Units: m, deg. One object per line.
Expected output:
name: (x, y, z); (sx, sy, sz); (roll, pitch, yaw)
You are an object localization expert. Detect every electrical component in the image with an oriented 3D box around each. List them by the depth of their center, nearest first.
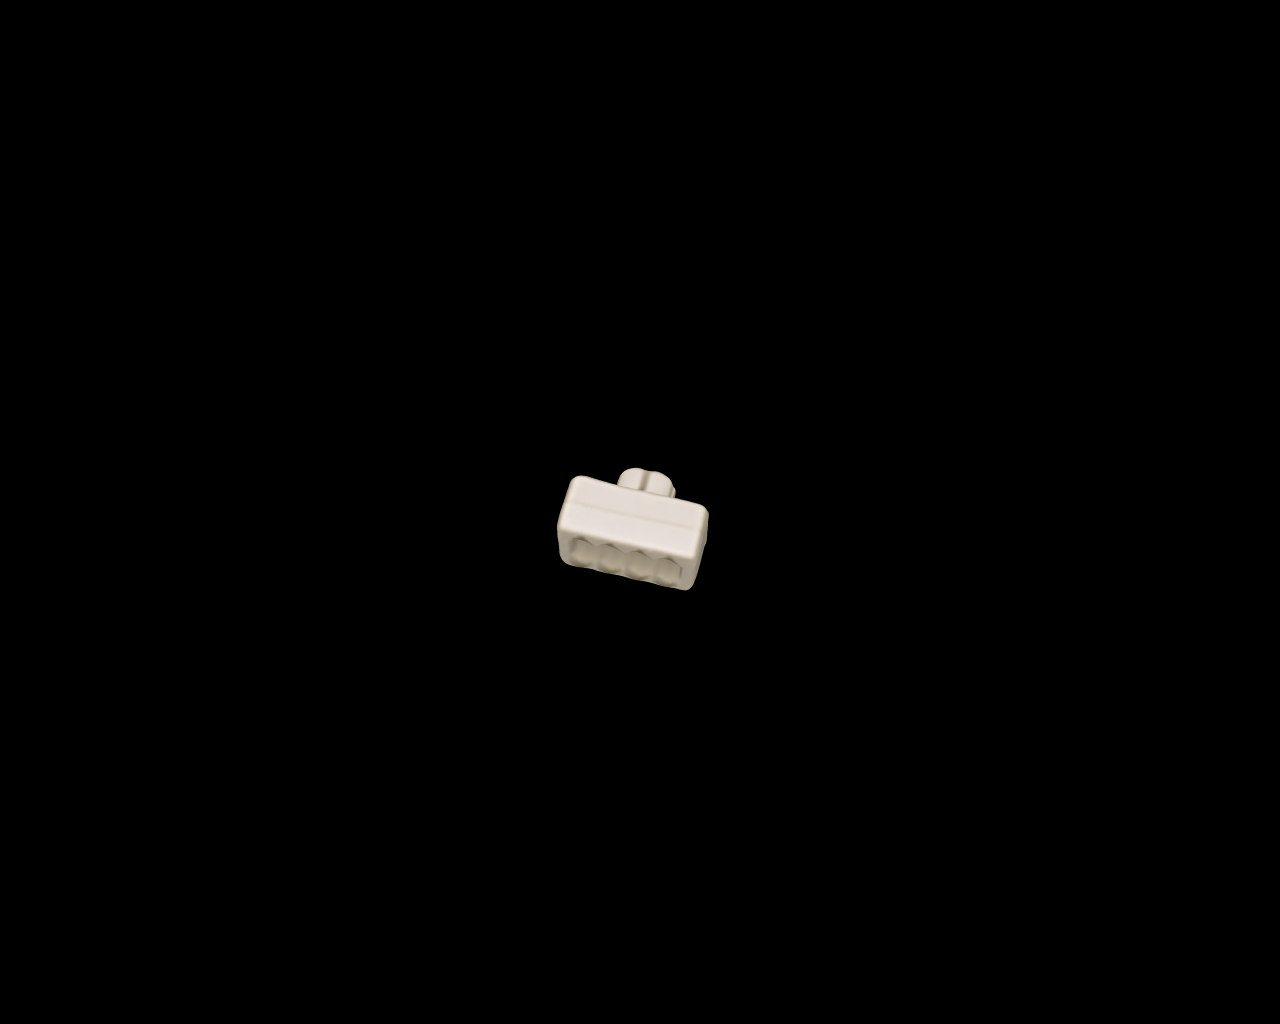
electrical component: (0.001, -0.003, 0.650); (0.083, 0.076, 0.047); (14, -26, 7)
